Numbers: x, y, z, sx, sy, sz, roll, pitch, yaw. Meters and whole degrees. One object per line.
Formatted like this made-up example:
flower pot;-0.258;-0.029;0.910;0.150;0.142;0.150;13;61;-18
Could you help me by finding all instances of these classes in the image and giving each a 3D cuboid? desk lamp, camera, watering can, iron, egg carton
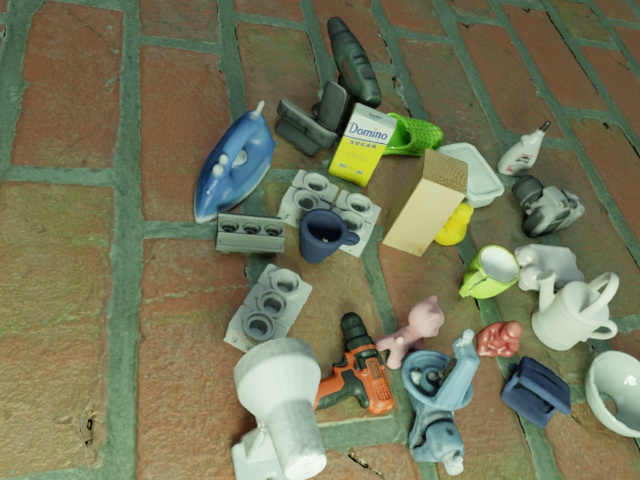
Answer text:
desk lamp;-0.054;0.269;0.797;0.118;0.213;0.203;-3;56;-21
camera;0.529;-0.094;1.344;0.143;0.100;0.136;-14;61;-27
watering can;0.498;0.126;1.111;0.173;0.194;0.101;18;51;-6
iron;-0.170;-0.159;1.118;0.118;0.141;0.258;25;51;0
egg carton;0.490;0.065;1.233;0.150;0.069;0.107;5;54;-16

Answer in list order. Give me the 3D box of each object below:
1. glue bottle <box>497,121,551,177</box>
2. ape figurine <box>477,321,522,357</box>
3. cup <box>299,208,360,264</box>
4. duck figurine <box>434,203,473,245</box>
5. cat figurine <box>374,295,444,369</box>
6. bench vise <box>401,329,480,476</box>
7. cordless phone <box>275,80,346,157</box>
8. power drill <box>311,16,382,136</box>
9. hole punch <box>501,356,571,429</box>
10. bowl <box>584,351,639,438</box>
glue bottle;0.503;-0.224;1.384;0.078;0.173;0.037;5;53;-16
ape figurine;0.346;0.182;1.082;0.077;0.092;0.076;37;52;9
cup;0.010;0.004;1.092;0.118;0.095;0.091;14;52;-9
duck figurine;0.289;-0.042;1.231;0.105;0.086;0.077;-29;69;-34
cat figurine;0.170;0.157;1.021;0.128;0.117;0.067;-29;68;-34
bench vise;0.210;0.246;0.903;0.122;0.219;0.207;-11;59;-26
cordless phone;-0.014;-0.288;1.240;0.147;0.185;0.094;33;51;6
power drill;0.051;-0.353;1.297;0.076;0.208;0.229;-16;62;-28
hole punch;0.398;0.266;1.039;0.108;0.091;0.101;35;51;8
bowl;0.565;0.300;1.083;0.168;0.074;0.167;10;52;-13
